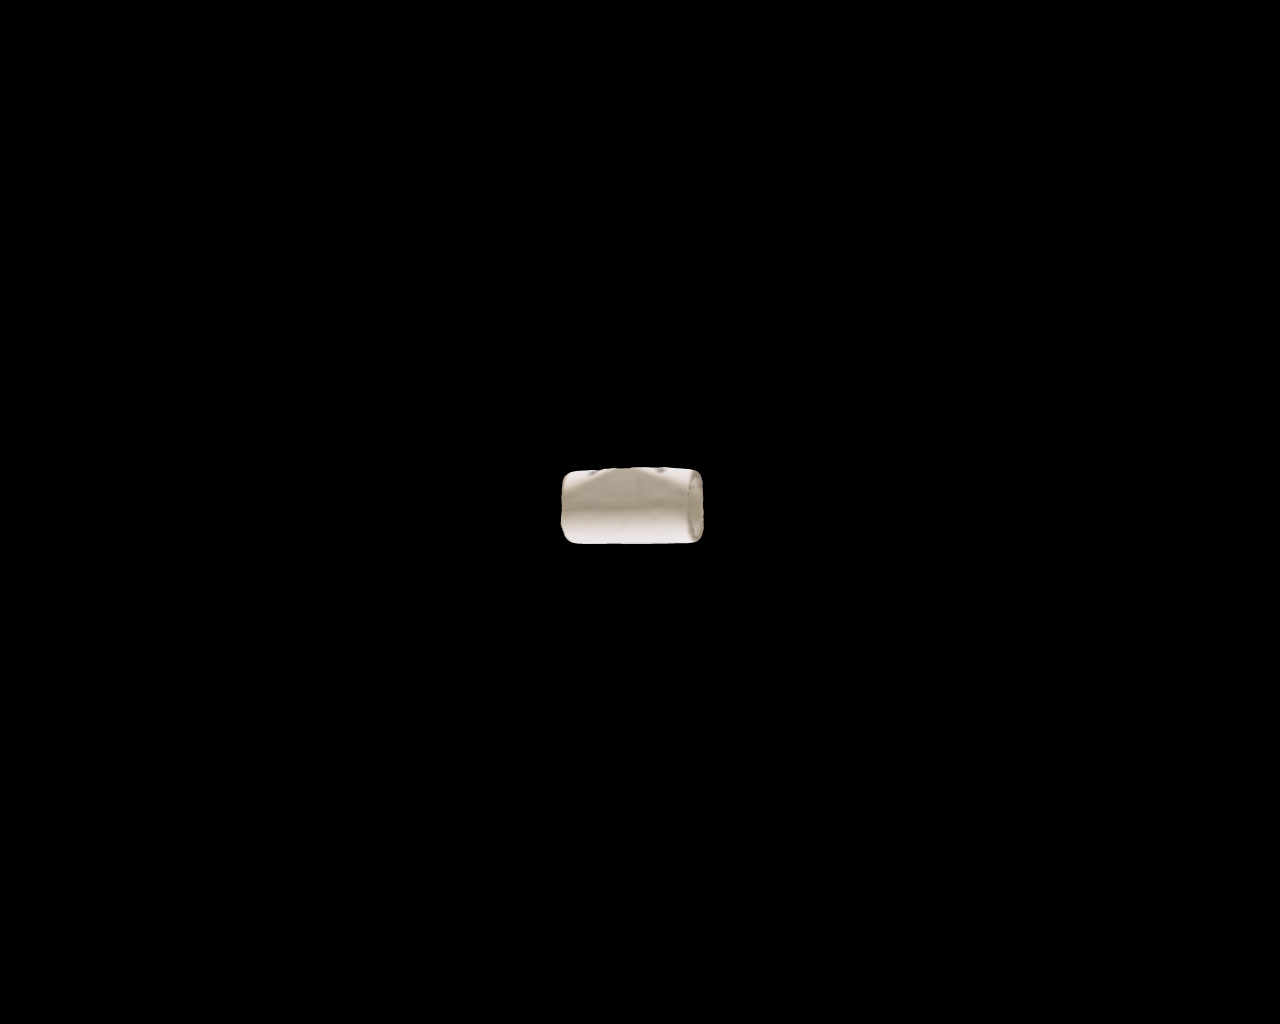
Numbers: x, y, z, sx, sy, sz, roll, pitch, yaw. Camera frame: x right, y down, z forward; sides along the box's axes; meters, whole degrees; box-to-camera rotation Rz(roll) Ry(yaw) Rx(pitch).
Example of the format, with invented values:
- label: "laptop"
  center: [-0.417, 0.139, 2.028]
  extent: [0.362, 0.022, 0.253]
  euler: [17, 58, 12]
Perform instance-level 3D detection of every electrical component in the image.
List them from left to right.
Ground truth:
- label: "electrical component"
  center: [0.001, -0.003, 0.650]
  extent: [0.077, 0.044, 0.079]
  euler: [-1, -3, 15]
